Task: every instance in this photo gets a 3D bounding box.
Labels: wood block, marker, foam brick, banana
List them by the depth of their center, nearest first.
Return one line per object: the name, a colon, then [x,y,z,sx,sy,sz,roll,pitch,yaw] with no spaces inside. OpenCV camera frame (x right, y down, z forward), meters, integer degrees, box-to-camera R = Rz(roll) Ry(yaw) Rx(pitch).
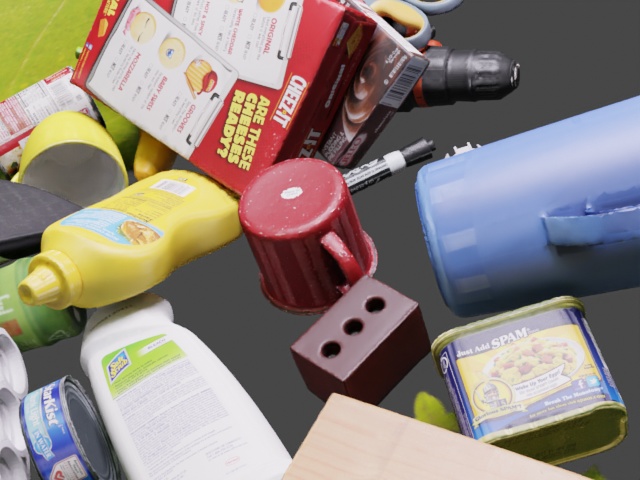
wood block: [0.085,0.169,0.582,0.206,0.090,0.090,15,56,30]
foam brick: [0.028,0.073,0.717,0.053,0.051,0.078,29,63,37]
marker: [0.037,-0.051,0.852,0.121,0.020,0.020,-26,45,-4]
banana: [-0.161,-0.113,0.958,0.069,0.037,0.198,-13,45,-23]

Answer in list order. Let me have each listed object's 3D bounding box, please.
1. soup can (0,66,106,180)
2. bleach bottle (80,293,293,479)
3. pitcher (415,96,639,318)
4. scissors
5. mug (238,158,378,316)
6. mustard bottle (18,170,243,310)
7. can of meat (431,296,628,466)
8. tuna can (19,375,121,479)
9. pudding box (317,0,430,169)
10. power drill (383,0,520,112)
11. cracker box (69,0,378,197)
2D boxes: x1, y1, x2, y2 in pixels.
soup can: [-0.255,-0.106,0.971,0.102,0.068,0.069,-31,46,-11]
bleach bottle: [-0.097,0.108,0.723,0.102,0.068,0.251,-27,43,-10]
pitcher: [0.190,-0.025,0.693,0.243,0.149,0.145,-15,54,11]
scissors: [0.050,-0.224,0.933,0.096,0.016,0.202,-32,45,-6]
mug: [-0.005,0.001,0.774,0.093,0.081,0.117,-33,46,-12]
mustard bottle: [-0.146,0.003,0.785,0.096,0.058,0.191,17,29,27]
can of meat: [0.130,0.093,0.661,0.102,0.057,0.084,-17,47,4]
tuna can: [-0.164,0.135,0.704,0.033,0.086,0.086,-25,45,-2]
pudding box: [0.022,-0.128,0.863,0.090,0.039,0.114,47,111,26]
power drill: [0.096,-0.189,0.932,0.185,0.057,0.187,4,50,23]
cracker box: [-0.082,-0.150,0.859,0.214,0.072,0.164,33,106,24]
